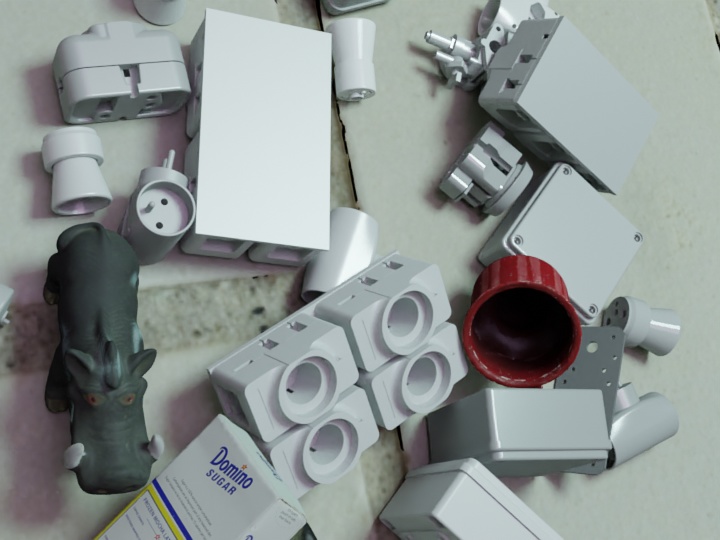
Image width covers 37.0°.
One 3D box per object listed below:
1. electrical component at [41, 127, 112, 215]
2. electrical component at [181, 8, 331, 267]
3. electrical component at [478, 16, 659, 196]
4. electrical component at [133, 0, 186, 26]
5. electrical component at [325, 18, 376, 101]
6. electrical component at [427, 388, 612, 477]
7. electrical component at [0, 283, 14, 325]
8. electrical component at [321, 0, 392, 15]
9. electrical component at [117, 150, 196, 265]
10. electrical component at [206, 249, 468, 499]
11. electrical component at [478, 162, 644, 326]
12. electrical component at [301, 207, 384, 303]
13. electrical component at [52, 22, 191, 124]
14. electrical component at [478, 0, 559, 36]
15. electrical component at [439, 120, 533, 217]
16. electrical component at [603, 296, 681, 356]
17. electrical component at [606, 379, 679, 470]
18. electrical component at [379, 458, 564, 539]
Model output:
[{"bbox_3d":[-0.213,-0.074,0.806,0.045,0.045,0.055,-8,78,-25],"label":"electrical component"},{"bbox_3d":[-0.084,-0.103,0.862,0.105,0.060,0.186,7,72,-22],"label":"electrical component"},{"bbox_3d":[0.186,-0.145,0.964,0.150,0.062,0.089,35,79,-33],"label":"electrical component"},{"bbox_3d":[-0.155,-0.232,0.866,0.044,0.065,0.044,7,72,-22],"label":"electrical component"},{"bbox_3d":[-0.006,-0.179,0.931,0.044,0.044,0.065,-1,80,-24],"label":"electrical component"},{"bbox_3d":[0.124,0.131,0.858,0.109,0.109,0.056,3,71,-23],"label":"electrical component"},{"bbox_3d":[-0.281,0.016,0.752,0.078,0.040,0.040,31,65,-13],"label":"electrical component"},{"bbox_3d":[-0.009,-0.291,0.952,0.078,0.057,0.113,-22,84,-27],"label":"electrical component"},{"bbox_3d":[-0.151,-0.051,0.808,0.043,0.077,0.079,15,69,-19],"label":"electrical component"},{"bbox_3d":[-0.009,0.078,0.817,0.186,0.060,0.105,-32,118,-28],"label":"electrical component"},{"bbox_3d":[0.180,-0.020,0.956,0.109,0.056,0.108,42,63,-7],"label":"electrical component"},{"bbox_3d":[0.000,0.000,0.879,0.079,0.043,0.077,25,66,-16],"label":"electrical component"},{"bbox_3d":[-0.186,-0.154,0.836,0.095,0.054,0.059,-10,79,-26],"label":"electrical component"},{"bbox_3d":[0.158,-0.242,1.020,0.077,0.043,0.079,20,68,-18],"label":"electrical component"},{"bbox_3d":[0.114,-0.084,0.946,0.057,0.058,0.078,39,64,-6],"label":"electrical component"},{"bbox_3d":[0.255,0.050,0.975,0.055,0.045,0.045,16,69,-18],"label":"electrical component"},{"bbox_3d":[0.229,0.124,0.943,0.077,0.043,0.079,-20,84,-27],"label":"electrical component"},{"bbox_3d":[0.085,0.201,0.820,0.109,0.109,0.056,43,66,-7],"label":"electrical component"}]
